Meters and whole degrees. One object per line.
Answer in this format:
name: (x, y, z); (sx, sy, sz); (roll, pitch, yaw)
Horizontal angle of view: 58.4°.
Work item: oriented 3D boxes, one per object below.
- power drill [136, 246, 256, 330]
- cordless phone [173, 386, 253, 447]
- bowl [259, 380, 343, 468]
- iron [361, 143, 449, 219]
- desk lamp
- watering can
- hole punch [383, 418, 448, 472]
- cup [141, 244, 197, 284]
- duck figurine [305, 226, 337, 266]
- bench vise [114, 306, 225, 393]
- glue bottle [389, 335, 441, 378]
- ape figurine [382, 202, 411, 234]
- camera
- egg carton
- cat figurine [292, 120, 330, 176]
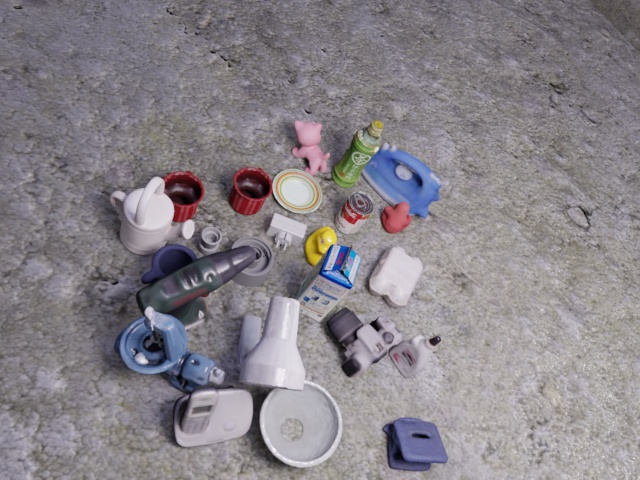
power drill: (-0.244, 0.099, 1.108); (0.230, 0.208, 0.075); (-24, 73, -32)
cordless phone: (-0.183, 0.303, 1.029); (0.148, 0.185, 0.094); (-5, 63, -25)
bowl: (-0.046, 0.363, 1.121); (0.168, 0.074, 0.167); (11, 58, -17)
iron: (0.214, -0.181, 1.513); (0.258, 0.141, 0.119); (38, 54, 1)
desk lamp: (-0.097, 0.210, 1.104); (0.118, 0.213, 0.203); (13, 57, -16)
watering can: (-0.341, -0.054, 1.165); (0.173, 0.194, 0.101); (10, 58, -18)
hole punch: (0.198, 0.418, 1.184); (0.109, 0.091, 0.101); (10, 58, -18)
cup: (-0.310, 0.073, 1.165); (0.118, 0.095, 0.091); (-28, 75, -33)
duck figurine: (0.012, 0.005, 1.350); (0.077, 0.086, 0.104); (23, 55, -9)
bench vise: (-0.263, 0.187, 1.041); (0.208, 0.219, 0.121); (13, 57, -16)
glue bottle: (0.214, 0.241, 1.244); (0.037, 0.173, 0.078); (-28, 75, -33)
ape figurine: (0.201, -0.064, 1.469); (0.078, 0.092, 0.076); (37, 54, 1)
camera: (0.092, 0.205, 1.258); (0.143, 0.100, 0.136); (-33, 78, -34)
egg carton: (0.183, 0.086, 1.387); (0.107, 0.069, 0.150); (33, 54, -2)
cat figurine: (-0.020, -0.246, 1.465); (0.067, 0.117, 0.127); (-28, 75, -33)
